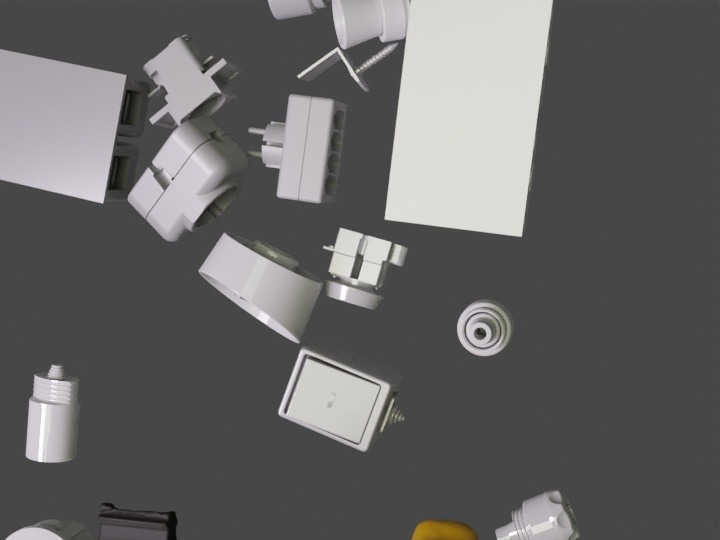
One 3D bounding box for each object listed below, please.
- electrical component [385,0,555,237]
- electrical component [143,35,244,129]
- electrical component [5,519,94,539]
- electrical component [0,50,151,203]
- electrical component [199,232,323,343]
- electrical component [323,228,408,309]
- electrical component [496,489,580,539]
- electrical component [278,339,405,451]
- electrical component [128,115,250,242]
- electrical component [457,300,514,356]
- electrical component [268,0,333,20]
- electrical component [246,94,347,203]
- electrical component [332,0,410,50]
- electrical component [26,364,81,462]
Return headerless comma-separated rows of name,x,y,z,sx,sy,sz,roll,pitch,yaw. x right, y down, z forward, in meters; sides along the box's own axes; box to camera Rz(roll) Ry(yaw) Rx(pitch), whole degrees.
electrical component,0.087,-0.126,0.838,0.105,0.060,0.186,8,95,12
electrical component,-0.143,-0.156,0.896,0.081,0.042,0.063,-36,84,11
electrical component,-0.274,0.260,0.946,0.080,0.051,0.080,1,94,12
electrical component,-0.281,-0.128,0.918,0.186,0.060,0.105,13,96,11
electrical component,-0.080,0.013,0.867,0.099,0.099,0.064,28,93,9
electrical component,0.000,0.000,0.873,0.066,0.048,0.055,16,89,11
electrical component,0.139,0.204,0.856,0.062,0.043,0.043,-25,88,14
electrical component,-0.010,0.104,0.873,0.096,0.061,0.061,22,98,10
electrical component,-0.138,-0.071,0.884,0.059,0.054,0.095,46,120,6
electrical component,0.098,0.046,0.845,0.043,0.062,0.043,1,94,12
electrical component,-0.040,-0.227,0.869,0.078,0.040,0.040,-7,92,12
electrical component,-0.057,-0.100,0.878,0.076,0.047,0.083,9,95,12
electrical component,0.009,-0.201,0.852,0.055,0.045,0.045,-11,91,-7
electrical component,-0.267,0.123,0.940,0.043,0.043,0.081,6,95,12
